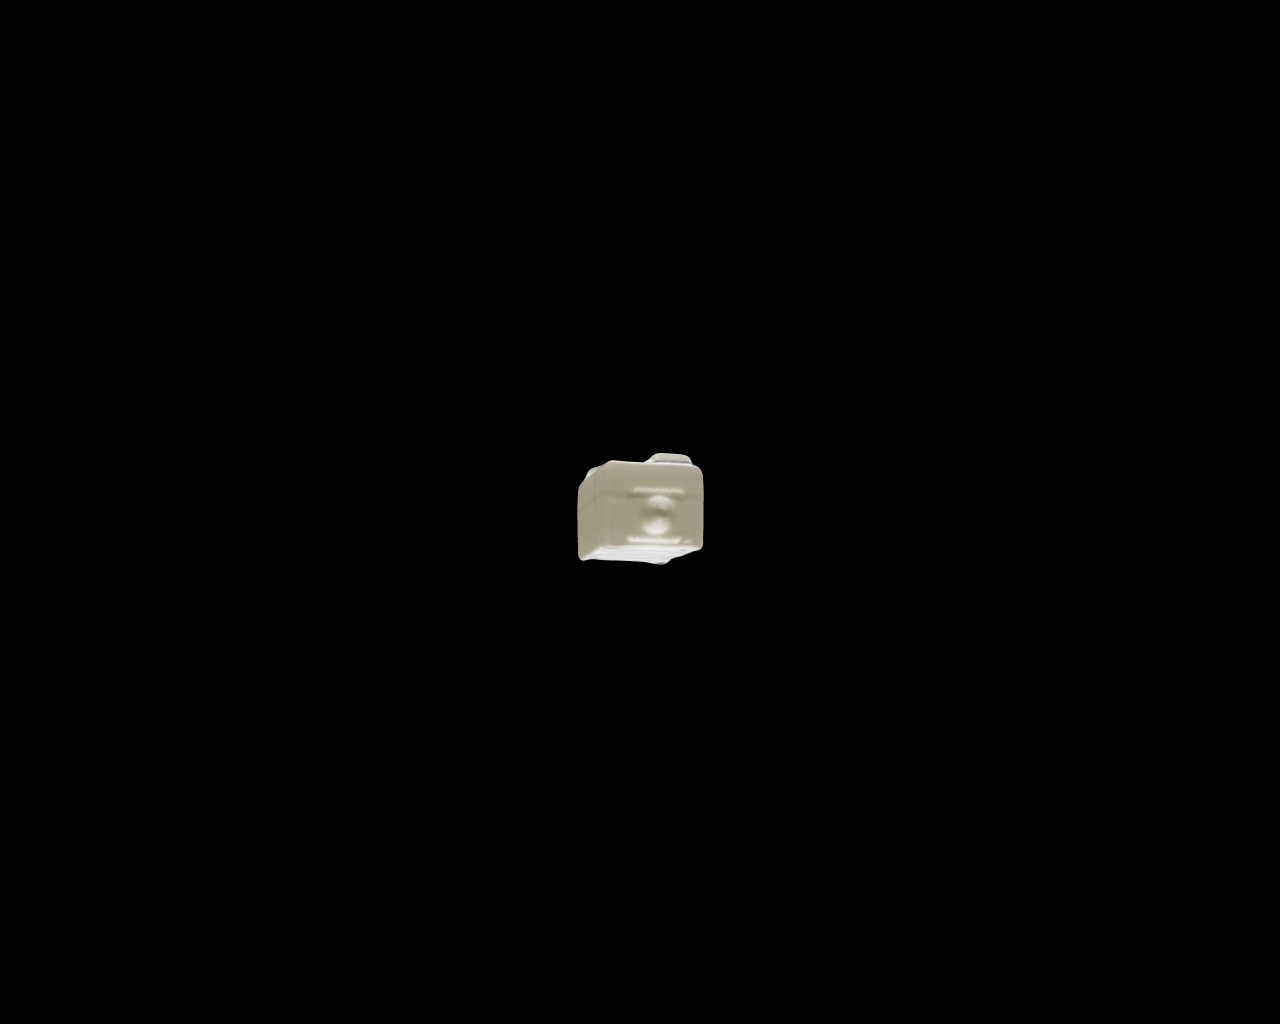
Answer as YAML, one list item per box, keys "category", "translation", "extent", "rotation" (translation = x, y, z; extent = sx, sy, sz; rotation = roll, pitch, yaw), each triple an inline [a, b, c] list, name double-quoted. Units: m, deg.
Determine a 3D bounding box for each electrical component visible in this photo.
- category: "electrical component"
  translation: [0.001, -0.003, 0.650]
  extent: [0.062, 0.061, 0.096]
  rotation: [3, -10, -15]
